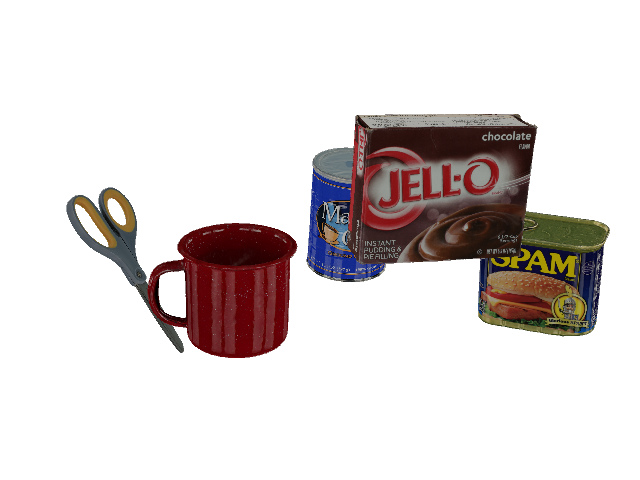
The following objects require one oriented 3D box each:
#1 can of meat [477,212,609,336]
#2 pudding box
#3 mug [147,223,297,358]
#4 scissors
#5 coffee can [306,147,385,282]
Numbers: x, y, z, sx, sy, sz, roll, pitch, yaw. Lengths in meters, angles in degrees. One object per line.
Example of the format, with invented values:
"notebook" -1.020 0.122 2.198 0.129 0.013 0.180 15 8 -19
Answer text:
"can of meat" 0.179 0.027 0.874 0.102 0.084 0.057 9 25 21
"pudding box" 0.076 -0.034 0.682 0.113 0.090 0.039 -3 24 -14
"mug" -0.077 0.041 0.841 0.117 0.081 0.093 -4 23 -13
"scissors" -0.198 0.023 1.167 0.016 0.201 0.096 -28 21 33
"coffee can" 0.037 -0.033 1.340 0.103 0.140 0.103 3 27 -2
